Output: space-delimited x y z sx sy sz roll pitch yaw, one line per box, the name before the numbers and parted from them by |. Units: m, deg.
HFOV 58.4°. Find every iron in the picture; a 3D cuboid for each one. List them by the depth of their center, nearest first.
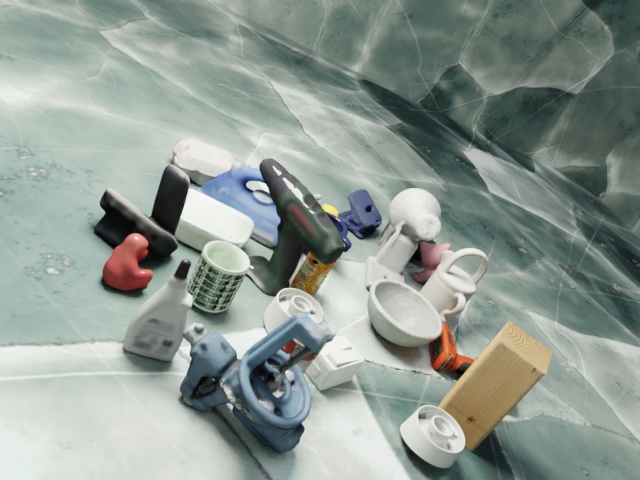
iron | -0.128 -0.093 1.224 0.258 0.141 0.118 28 28 -4

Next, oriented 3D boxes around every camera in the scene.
camera | 0.231 0.001 1.463 0.137 0.100 0.143 28 28 -4

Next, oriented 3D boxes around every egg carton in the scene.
egg carton | -0.261 -0.170 1.299 0.151 0.069 0.107 15 31 -28

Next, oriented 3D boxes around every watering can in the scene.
watering can | 0.293 0.091 1.274 0.101 0.194 0.172 9 34 -35

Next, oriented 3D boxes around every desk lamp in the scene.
desk lamp | 0.200 0.003 1.307 0.118 0.213 0.203 25 28 -9

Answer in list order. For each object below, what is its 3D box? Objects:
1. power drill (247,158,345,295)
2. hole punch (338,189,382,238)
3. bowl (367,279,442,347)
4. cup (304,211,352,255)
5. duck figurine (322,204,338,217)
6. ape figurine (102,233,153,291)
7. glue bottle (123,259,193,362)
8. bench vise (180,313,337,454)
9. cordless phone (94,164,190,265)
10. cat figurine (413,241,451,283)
power drill | -0.068 -0.010 1.073 0.229 0.208 0.076 41 29 20
hole punch | 0.112 -0.070 1.474 0.101 0.091 0.109 39 29 15
bowl | 0.158 0.160 1.158 0.168 0.074 0.167 23 28 -13
cup | 0.011 0.004 1.249 0.117 0.095 0.092 43 30 23
duck figurine | 0.005 -0.045 1.334 0.104 0.086 0.078 39 29 15
ape figurine | -0.299 0.030 0.906 0.076 0.092 0.077 2 39 -43
glue bottle | -0.212 0.094 0.797 0.078 0.173 0.037 21 29 -18
bench vise | -0.084 0.166 0.753 0.208 0.219 0.121 25 28 -11
cordless phone | -0.292 -0.066 0.972 0.147 0.185 0.094 34 28 8
cat figurine | 0.287 0.064 1.396 0.067 0.117 0.127 -6 45 -49
